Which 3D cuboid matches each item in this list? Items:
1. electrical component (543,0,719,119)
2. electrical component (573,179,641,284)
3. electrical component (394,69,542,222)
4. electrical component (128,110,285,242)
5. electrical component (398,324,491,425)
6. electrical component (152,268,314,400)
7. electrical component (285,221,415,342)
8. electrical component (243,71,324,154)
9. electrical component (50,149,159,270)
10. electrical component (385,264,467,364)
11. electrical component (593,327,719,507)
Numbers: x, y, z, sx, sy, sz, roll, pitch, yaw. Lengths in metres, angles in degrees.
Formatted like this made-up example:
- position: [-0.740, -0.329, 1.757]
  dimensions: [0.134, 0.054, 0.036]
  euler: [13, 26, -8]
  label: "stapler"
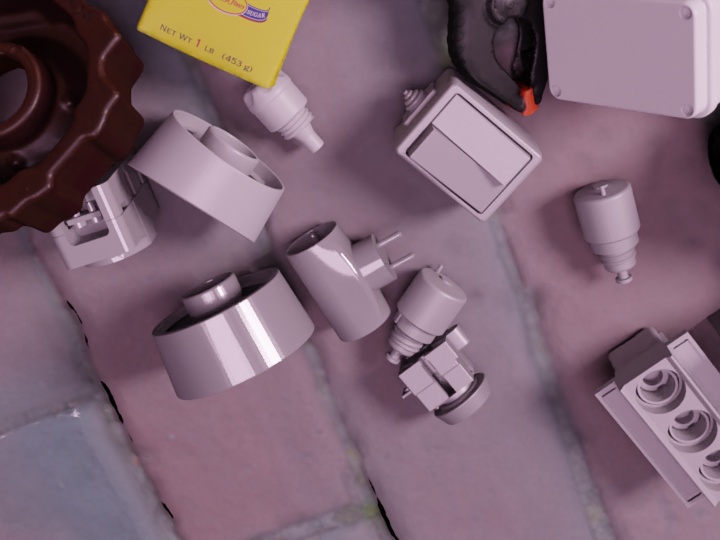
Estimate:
- position: [0.175, -0.142, 0.666]
  dimensions: [0.113, 0.057, 0.078]
  euler: [18, 129, 42]
  label: "electrical component"
- position: [0.177, -0.027, 0.755]
  dimensions: [0.040, 0.040, 0.078]
  euler: [-17, 110, 7]
  label: "electrical component"
- position: [0.067, -0.087, 0.723]
  dimensions: [0.096, 0.061, 0.061]
  euler: [38, 107, -12]
  label: "electrical component"
- position: [-0.102, -0.060, 0.720]
  dimensions: [0.099, 0.099, 0.064]
  euler: [35, 101, -11]
  label: "electrical component"
- position: [0.064, 0.081, 0.796]
  dimensions: [0.066, 0.048, 0.055]
  euler: [-38, 98, 14]
  label: "electrical component"
- position: [-0.093, 0.037, 0.752]
  dimensions: [0.108, 0.108, 0.060]
  euler: [-24, 102, 10]
  label: "electrical component"
- position: [0.000, 0.000, 0.767]
  dimensions: [0.079, 0.043, 0.077]
  euler: [-29, 108, 11]
  label: "electrical component"
- position: [-0.049, -0.105, 0.732]
  dimensions: [0.035, 0.035, 0.061]
  euler: [-38, 108, 14]
  label: "electrical component"
- position: [-0.174, -0.039, 0.730]
  dimensions: [0.050, 0.089, 0.055]
  euler: [-17, 110, 8]
  label: "electrical component"
- position: [0.044, 0.035, 0.781]
  dimensions: [0.040, 0.040, 0.078]
  euler: [30, 108, -10]
  label: "electrical component"
- position: [0.237, 0.105, 0.792]
  dimensions: [0.079, 0.063, 0.121]
  euler: [-37, 106, 14]
  label: "electrical component"
